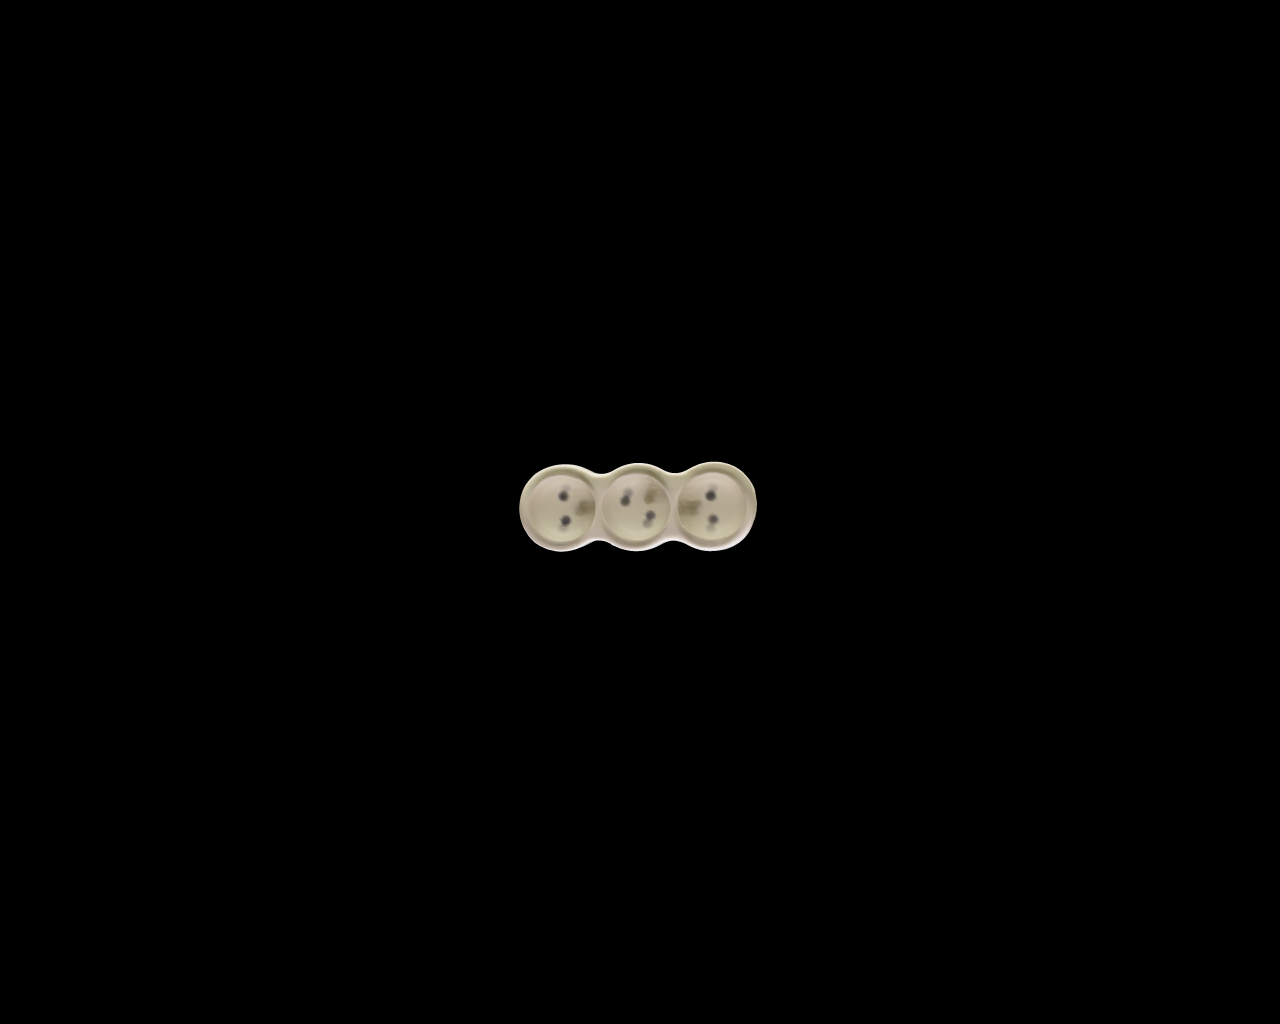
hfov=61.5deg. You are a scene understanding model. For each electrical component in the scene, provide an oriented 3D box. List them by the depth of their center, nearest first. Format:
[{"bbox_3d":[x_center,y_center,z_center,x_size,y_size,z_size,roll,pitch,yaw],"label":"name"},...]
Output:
[{"bbox_3d":[0.001,-0.003,0.650,0.138,0.052,0.074,0,0,4],"label":"electrical component"}]
